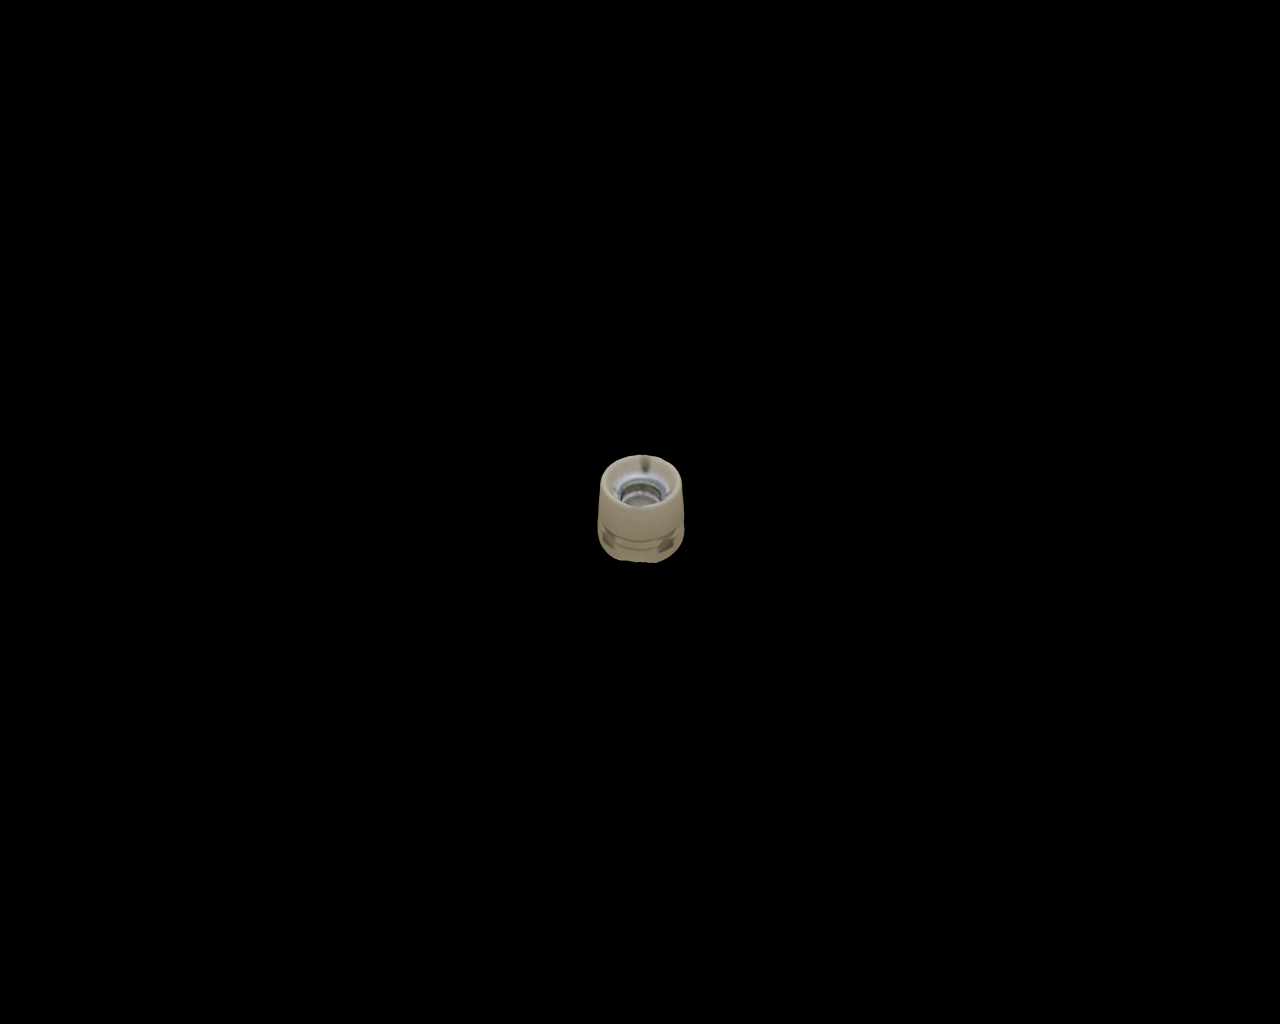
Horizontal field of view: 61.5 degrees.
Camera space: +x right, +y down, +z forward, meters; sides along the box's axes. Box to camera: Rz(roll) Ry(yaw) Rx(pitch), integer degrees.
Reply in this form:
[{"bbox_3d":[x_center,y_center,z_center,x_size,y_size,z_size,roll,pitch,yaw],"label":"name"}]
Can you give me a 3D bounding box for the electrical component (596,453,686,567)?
[{"bbox_3d":[0.001,-0.003,0.650,0.055,0.047,0.055,0,45,0],"label":"electrical component"}]
